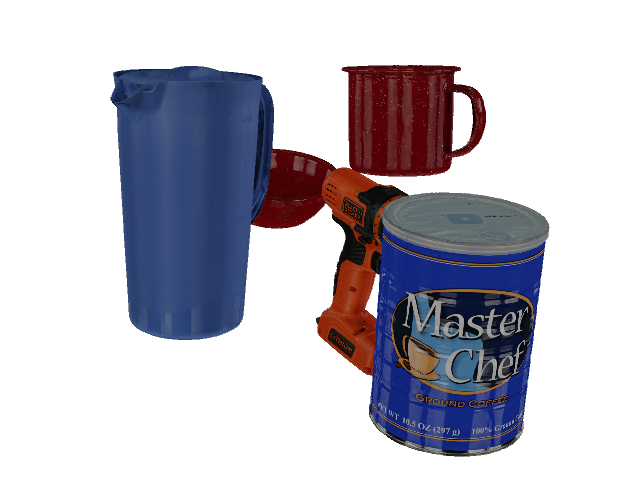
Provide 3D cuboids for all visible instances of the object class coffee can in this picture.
[{"bbox_3d":[0.086,0.051,0.681,0.103,0.140,0.103,3,19,-1],"label":"coffee can"}]

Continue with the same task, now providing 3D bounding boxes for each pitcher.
[{"bbox_3d":[-0.115,-0.039,0.991,0.149,0.243,0.145,1,14,-7],"label":"pitcher"}]

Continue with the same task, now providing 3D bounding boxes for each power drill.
[{"bbox_3d":[0.060,0.037,1.073,0.057,0.188,0.185,-8,28,-32],"label":"power drill"}]

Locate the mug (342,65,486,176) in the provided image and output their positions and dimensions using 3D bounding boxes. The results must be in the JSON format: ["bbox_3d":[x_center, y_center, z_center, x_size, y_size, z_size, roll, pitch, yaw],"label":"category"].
[{"bbox_3d":[0.074,-0.094,0.833,0.117,0.081,0.093,6,13,28],"label":"mug"}]

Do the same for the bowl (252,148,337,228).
[{"bbox_3d":[-0.057,-0.058,1.296,0.162,0.055,0.162,4,26,-2],"label":"bowl"}]
